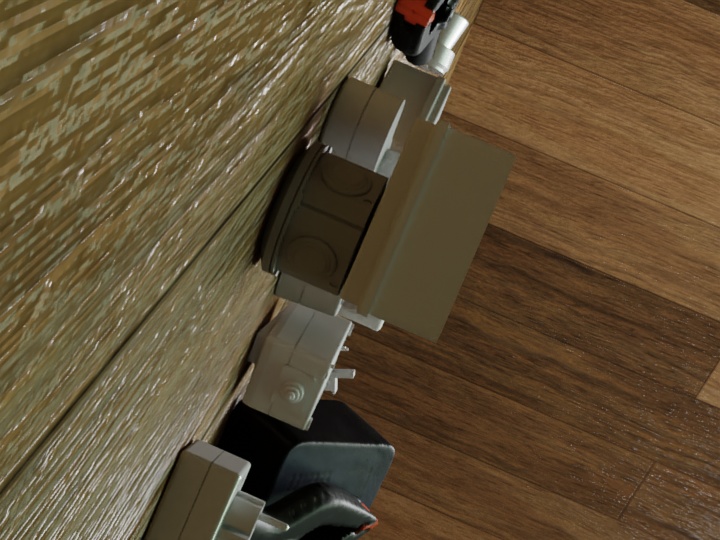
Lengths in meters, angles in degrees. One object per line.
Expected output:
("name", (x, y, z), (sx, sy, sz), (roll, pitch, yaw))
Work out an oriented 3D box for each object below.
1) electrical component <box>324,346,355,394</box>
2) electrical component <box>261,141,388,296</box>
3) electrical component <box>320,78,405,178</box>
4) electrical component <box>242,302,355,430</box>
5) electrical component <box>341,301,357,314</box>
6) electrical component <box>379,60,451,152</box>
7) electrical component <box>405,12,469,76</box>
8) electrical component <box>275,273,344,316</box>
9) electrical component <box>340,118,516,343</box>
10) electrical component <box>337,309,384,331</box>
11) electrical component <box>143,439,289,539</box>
("electrical component", (-0.046, 0.088, 1.057), (0.042, 0.081, 0.063), (31, 60, -88))
("electrical component", (-0.021, -0.028, 0.612), (0.080, 0.051, 0.080), (23, 90, -88))
("electrical component", (0.010, -0.064, 0.712), (0.138, 0.074, 0.052), (109, 4, -62))
("electrical component", (-0.050, 0.070, 0.806), (0.096, 0.061, 0.061), (-62, 175, -67))
("electrical component", (0.000, 0.000, 0.936), (0.055, 0.089, 0.050), (-64, 177, -51))
("electrical component", (0.024, -0.101, 0.909), (0.108, 0.056, 0.108), (111, 3, -47))
("electrical component", (0.072, -0.218, 1.024), (0.045, 0.045, 0.055), (-17, 131, -87))
("electrical component", (-0.030, 0.003, 0.788), (0.055, 0.047, 0.055), (23, 90, -88))
("electrical component", (0.037, -0.022, 0.602), (0.078, 0.057, 0.113), (22, 91, -88))
("electrical component", (0.004, 0.010, 1.042), (0.061, 0.096, 0.061), (109, 5, -57))
("electrical component", (-0.082, 0.151, 0.657), (0.047, 0.077, 0.065), (11, 103, -88))
